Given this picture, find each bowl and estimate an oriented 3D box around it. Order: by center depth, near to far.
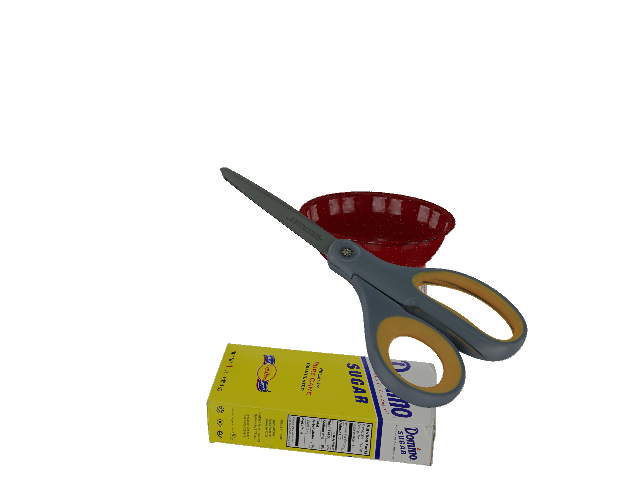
[{"bbox_3d":[0.057,-0.001,1.105,0.162,0.055,0.162,2,20,-1],"label":"bowl"}]

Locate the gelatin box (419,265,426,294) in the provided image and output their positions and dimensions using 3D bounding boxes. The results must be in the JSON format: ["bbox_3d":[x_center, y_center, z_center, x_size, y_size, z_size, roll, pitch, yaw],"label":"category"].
[{"bbox_3d":[0.094,0.065,1.333,0.073,0.089,0.030,10,31,28],"label":"gelatin box"}]

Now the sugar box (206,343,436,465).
[{"bbox_3d":[0.004,0.128,0.852,0.176,0.048,0.093,2,26,5],"label":"sugar box"}]

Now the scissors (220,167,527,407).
[{"bbox_3d":[0.013,0.026,0.585,0.202,0.096,0.016,23,-40,12],"label":"scissors"}]
